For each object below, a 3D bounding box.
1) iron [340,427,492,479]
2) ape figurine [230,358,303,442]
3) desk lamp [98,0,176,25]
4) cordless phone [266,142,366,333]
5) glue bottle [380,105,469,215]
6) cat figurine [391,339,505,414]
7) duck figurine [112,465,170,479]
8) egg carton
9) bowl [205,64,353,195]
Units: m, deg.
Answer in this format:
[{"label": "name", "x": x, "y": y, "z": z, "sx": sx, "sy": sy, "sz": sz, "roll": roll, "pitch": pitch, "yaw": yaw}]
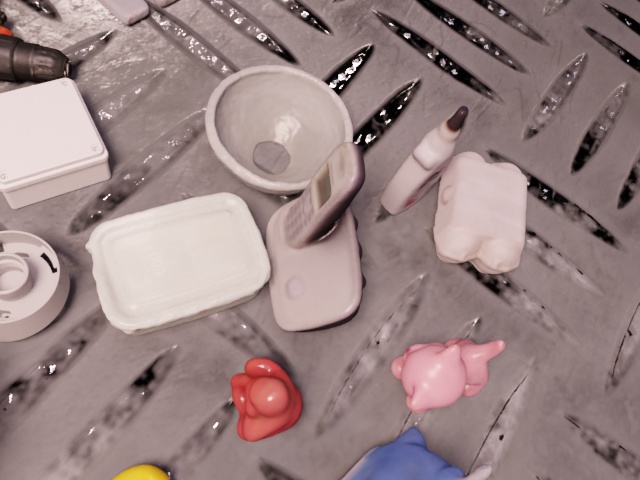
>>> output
[{"label": "iron", "x": 0.040, "y": 0.273, "z": 0.466, "sx": 0.259, "sy": 0.141, "sz": 0.118, "roll": -39, "pitch": 79, "yaw": -26}, {"label": "ape figurine", "x": -0.050, "y": 0.147, "z": 0.530, "sx": 0.076, "sy": 0.092, "sz": 0.078, "roll": 25, "pitch": 62, "yaw": -1}, {"label": "desk lamp", "x": -0.261, "y": -0.409, "z": 0.670, "sx": 0.203, "sy": 0.213, "sz": 0.118, "roll": 41, "pitch": 63, "yaw": 7}, {"label": "cordless phone", "x": 0.005, "y": 0.002, "z": 0.560, "sx": 0.094, "sy": 0.185, "sz": 0.147, "roll": -3, "pitch": 66, "yaw": -15}, {"label": "glue bottle", "x": 0.123, "y": -0.093, "z": 0.640, "sx": 0.078, "sy": 0.173, "sz": 0.037, "roll": -39, "pitch": 79, "yaw": -26}, {"label": "cat figurine", "x": 0.126, "y": 0.128, "z": 0.569, "sx": 0.128, "sy": 0.117, "sz": 0.067, "roll": -16, "pitch": 70, "yaw": -20}, {"label": "duck figurine", "x": -0.162, "y": 0.234, "z": 0.465, "sx": 0.077, "sy": 0.086, "sz": 0.105, "roll": 31, "pitch": 62, "yaw": 2}, {"label": "egg carton", "x": 0.191, "y": -0.034, "z": 0.689, "sx": 0.107, "sy": 0.069, "sz": 0.150, "roll": 15, "pitch": 63, "yaw": -7}, {"label": "bowl", "x": -0.050, "y": -0.116, "z": 0.663, "sx": 0.167, "sy": 0.074, "sz": 0.167, "roll": 6, "pitch": 64, "yaw": -11}]
